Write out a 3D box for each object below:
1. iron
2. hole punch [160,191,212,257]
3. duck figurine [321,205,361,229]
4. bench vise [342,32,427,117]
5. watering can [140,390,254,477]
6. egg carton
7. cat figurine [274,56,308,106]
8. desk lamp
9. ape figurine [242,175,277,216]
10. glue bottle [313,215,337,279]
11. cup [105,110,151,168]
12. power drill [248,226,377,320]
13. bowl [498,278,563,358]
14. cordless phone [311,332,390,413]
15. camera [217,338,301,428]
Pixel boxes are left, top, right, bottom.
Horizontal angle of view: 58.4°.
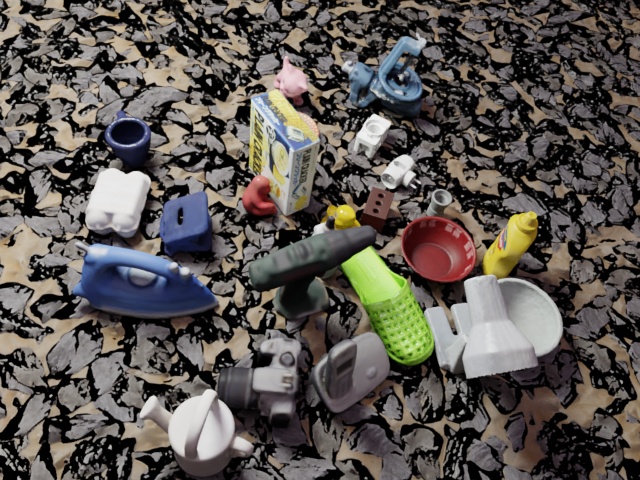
[{"bbox_3d":[-0.312,0.063,1.037,0.258,0.141,0.118,9,56,-3],"label":"iron"},{"bbox_3d":[-0.267,-0.034,1.137,0.101,0.091,0.108,-2,58,-10],"label":"hole punch"},{"bbox_3d":[0.053,-0.034,1.191,0.104,0.086,0.078,31,58,12],"label":"duck figurine"},{"bbox_3d":[0.160,-0.394,1.359,0.207,0.220,0.121,3,57,-7],"label":"bench vise"},{"bbox_3d":[-0.188,0.292,0.877,0.173,0.194,0.101,1,57,-8],"label":"watering can"},{"bbox_3d":[-0.406,-0.077,1.156,0.107,0.069,0.150,6,57,-5],"label":"egg carton"},{"bbox_3d":[-0.069,-0.385,1.379,0.067,0.118,0.127,-8,59,-14],"label":"cat figurine"},{"bbox_3d":[0.279,0.168,1.019,0.118,0.213,0.203,-7,59,-13],"label":"desk lamp"},{"bbox_3d":[-0.125,-0.099,1.200,0.076,0.092,0.078,3,57,-7],"label":"ape figurine"},{"bbox_3d":[0.010,0.004,1.107,0.037,0.173,0.078,-25,64,-22],"label":"glue bottle"},{"bbox_3d":[-0.408,-0.210,1.226,0.092,0.095,0.117,-19,62,-20],"label":"cup"},{"bbox_3d":[-0.018,0.060,1.045,0.230,0.208,0.075,-16,61,-18],"label":"power drill"},{"bbox_3d":[0.379,0.164,1.120,0.167,0.075,0.167,4,57,-6],"label":"bowl"},{"bbox_3d":[0.061,0.206,0.977,0.148,0.185,0.094,-32,67,-25],"label":"cordless phone"},{"bbox_3d":[-0.104,0.237,0.982,0.137,0.101,0.143,6,57,-5],"label":"camera"}]
